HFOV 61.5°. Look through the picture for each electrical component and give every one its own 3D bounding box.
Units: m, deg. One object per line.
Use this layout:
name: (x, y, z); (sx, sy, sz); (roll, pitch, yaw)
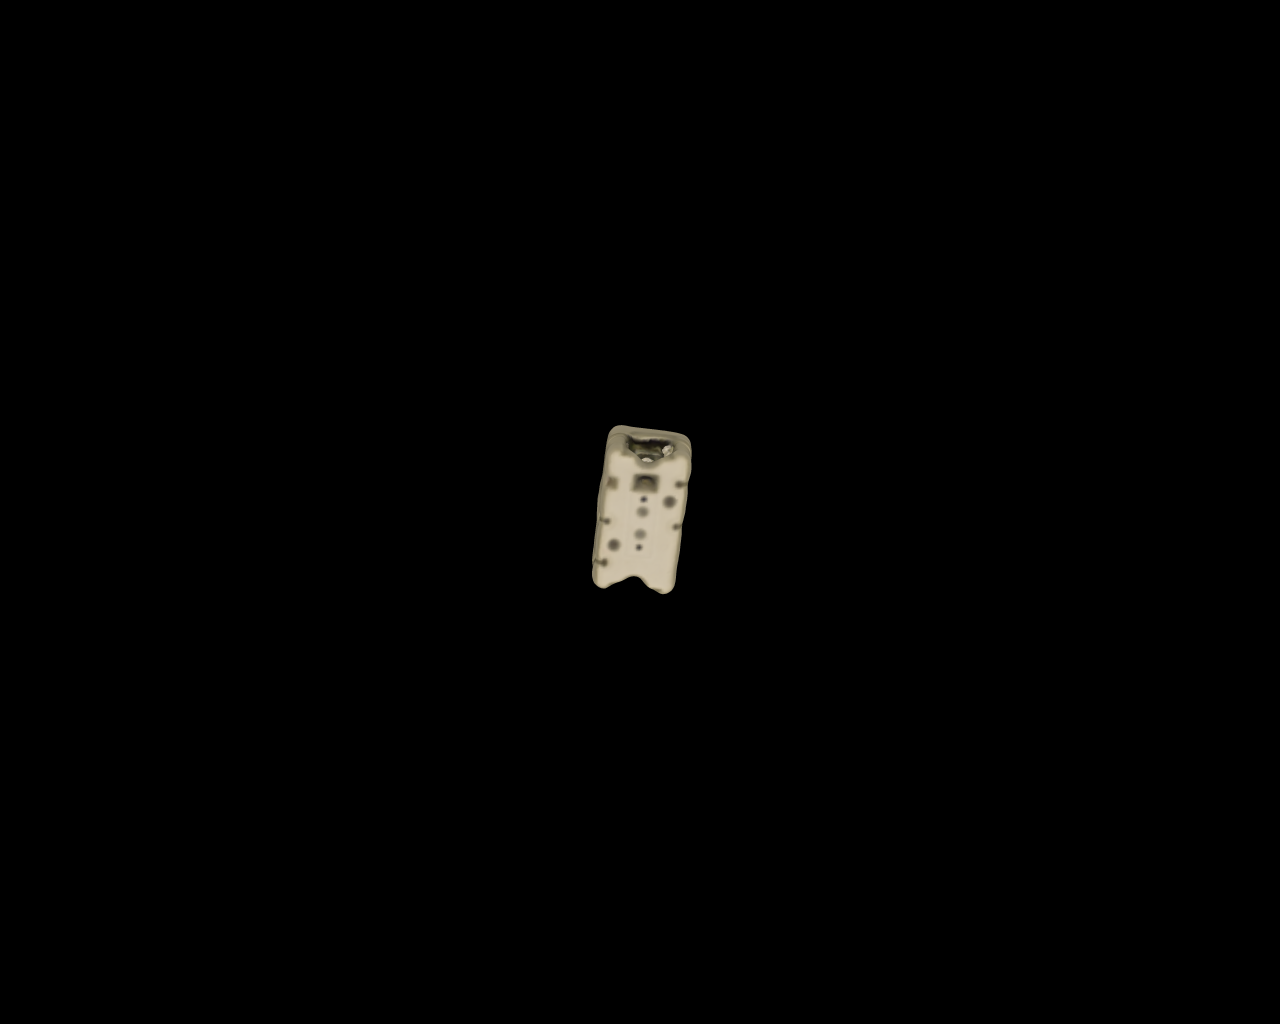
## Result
electrical component: (0.001, -0.003, 0.650); (0.050, 0.089, 0.056); (7, 20, -2)
